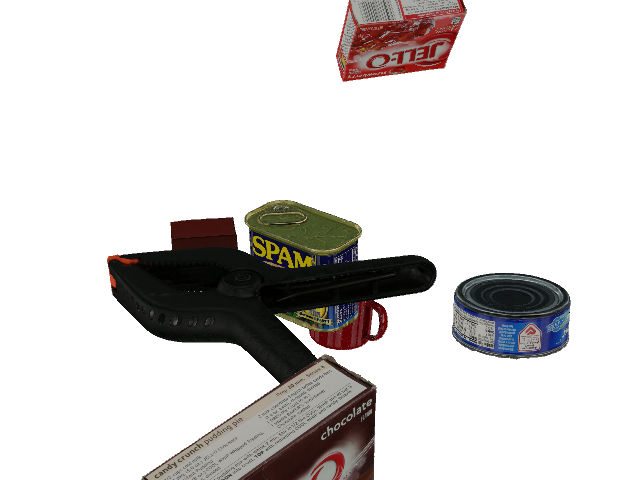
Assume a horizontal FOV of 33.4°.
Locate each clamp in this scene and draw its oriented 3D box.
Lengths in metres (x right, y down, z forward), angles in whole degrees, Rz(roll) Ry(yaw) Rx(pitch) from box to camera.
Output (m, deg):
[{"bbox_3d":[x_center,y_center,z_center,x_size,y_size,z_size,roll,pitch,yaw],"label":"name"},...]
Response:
[{"bbox_3d":[-0.039,0.035,0.679,0.210,0.036,0.164,14,30,29],"label":"clamp"}]

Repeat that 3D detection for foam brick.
[{"bbox_3d":[-0.137,0.008,1.262,0.078,0.053,0.051,-5,27,-6],"label":"foam brick"}]

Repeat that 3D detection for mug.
[{"bbox_3d":[0.037,0.093,1.390,0.117,0.081,0.093,19,28,30],"label":"mug"}]

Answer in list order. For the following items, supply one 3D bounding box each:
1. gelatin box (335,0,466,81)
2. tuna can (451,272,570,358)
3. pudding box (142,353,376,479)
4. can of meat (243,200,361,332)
[{"bbox_3d":[0.062,-0.159,0.831,0.089,0.030,0.073,-9,-24,-12],"label":"gelatin box"},{"bbox_3d":[0.140,0.054,0.786,0.086,0.034,0.086,0,20,0],"label":"tuna can"},{"bbox_3d":[-0.024,0.117,0.489,0.039,0.090,0.113,30,47,34],"label":"pudding box"},{"bbox_3d":[-0.014,0.023,0.911,0.102,0.084,0.057,21,36,35],"label":"can of meat"}]
